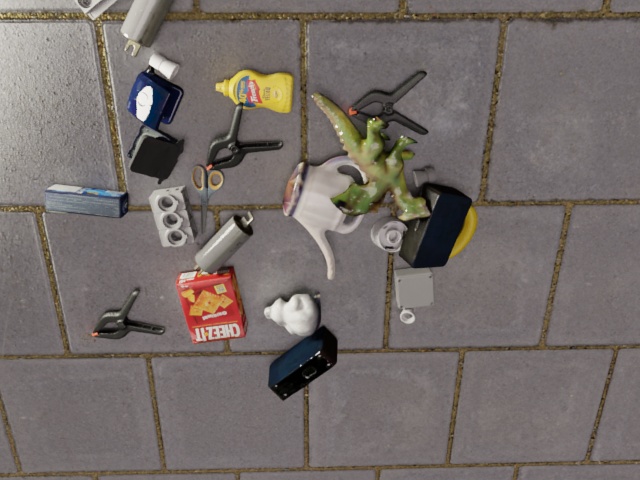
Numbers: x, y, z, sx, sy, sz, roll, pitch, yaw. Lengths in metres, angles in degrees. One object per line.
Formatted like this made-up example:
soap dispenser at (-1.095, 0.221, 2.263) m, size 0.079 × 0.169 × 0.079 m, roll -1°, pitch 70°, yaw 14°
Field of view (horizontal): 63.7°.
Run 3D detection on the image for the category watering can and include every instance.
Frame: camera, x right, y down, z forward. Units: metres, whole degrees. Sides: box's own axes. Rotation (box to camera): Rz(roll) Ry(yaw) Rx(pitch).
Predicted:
watering can at (0.004, -0.070, 1.388) m, size 0.224 × 0.105 × 0.344 m, roll 17°, pitch 102°, yaw -9°

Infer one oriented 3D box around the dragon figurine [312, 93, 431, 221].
dragon figurine at (0.114, -0.176, 1.306) m, size 0.409 × 0.122 × 0.243 m, roll 26°, pitch 89°, yaw -12°

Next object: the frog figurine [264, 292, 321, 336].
frog figurine at (-0.080, 0.217, 1.508) m, size 0.159 × 0.126 × 0.134 m, roll 3°, pitch 133°, yaw -15°
